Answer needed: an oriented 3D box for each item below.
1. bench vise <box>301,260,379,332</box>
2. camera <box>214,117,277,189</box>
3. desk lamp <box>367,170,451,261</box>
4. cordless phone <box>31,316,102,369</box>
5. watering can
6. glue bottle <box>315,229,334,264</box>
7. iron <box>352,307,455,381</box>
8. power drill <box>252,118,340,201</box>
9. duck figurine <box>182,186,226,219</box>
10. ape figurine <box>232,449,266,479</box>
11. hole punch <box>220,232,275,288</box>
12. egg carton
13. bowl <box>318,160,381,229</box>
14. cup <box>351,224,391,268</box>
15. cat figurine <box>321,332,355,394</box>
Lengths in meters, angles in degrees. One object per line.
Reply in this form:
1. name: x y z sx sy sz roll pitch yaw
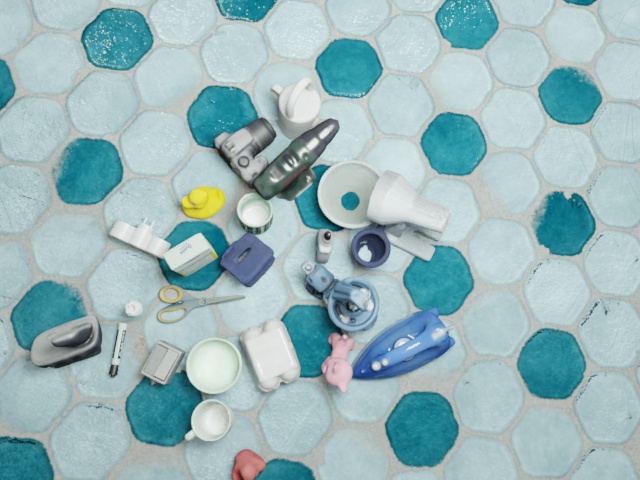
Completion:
1. bench vise: 0.041 0.125 1.249 0.207 0.219 0.121 21 79 0
2. camera: -0.161 -0.220 1.359 0.137 0.101 0.143 -41 85 -10
3. desk lamp: 0.202 -0.056 1.298 0.203 0.213 0.118 26 79 1
4. cordless phone: -0.548 0.215 1.205 0.147 0.185 0.094 -22 82 -8
5. watering can: -0.040 -0.312 1.337 0.173 0.194 0.101 15 79 -1
6. glue bottle: 0.012 0.005 1.293 0.037 0.173 0.078 4 79 -3
7. iron: 0.182 0.248 1.276 0.258 0.141 0.118 -27 82 -9
8. power drill: -0.053 -0.169 1.302 0.230 0.208 0.075 -42 85 -10
9. duck figurine: -0.274 -0.095 1.334 0.104 0.086 0.077 -18 81 -7
10. ape figurine: -0.155 0.493 1.230 0.078 0.092 0.076 -10 80 -6
11. hole punch: -0.169 0.044 1.313 0.101 0.091 0.109 40 79 4
12. egg carton: -0.110 0.258 1.289 0.107 0.069 0.150 -23 82 -8
13. bowl: 0.075 -0.102 1.368 0.167 0.074 0.167 1 79 -4
14. cup: 0.118 0.014 1.339 0.091 0.095 0.118 25 79 1
15. cat figurine: 0.043 0.271 1.273 0.067 0.117 0.128 13 79 -1
